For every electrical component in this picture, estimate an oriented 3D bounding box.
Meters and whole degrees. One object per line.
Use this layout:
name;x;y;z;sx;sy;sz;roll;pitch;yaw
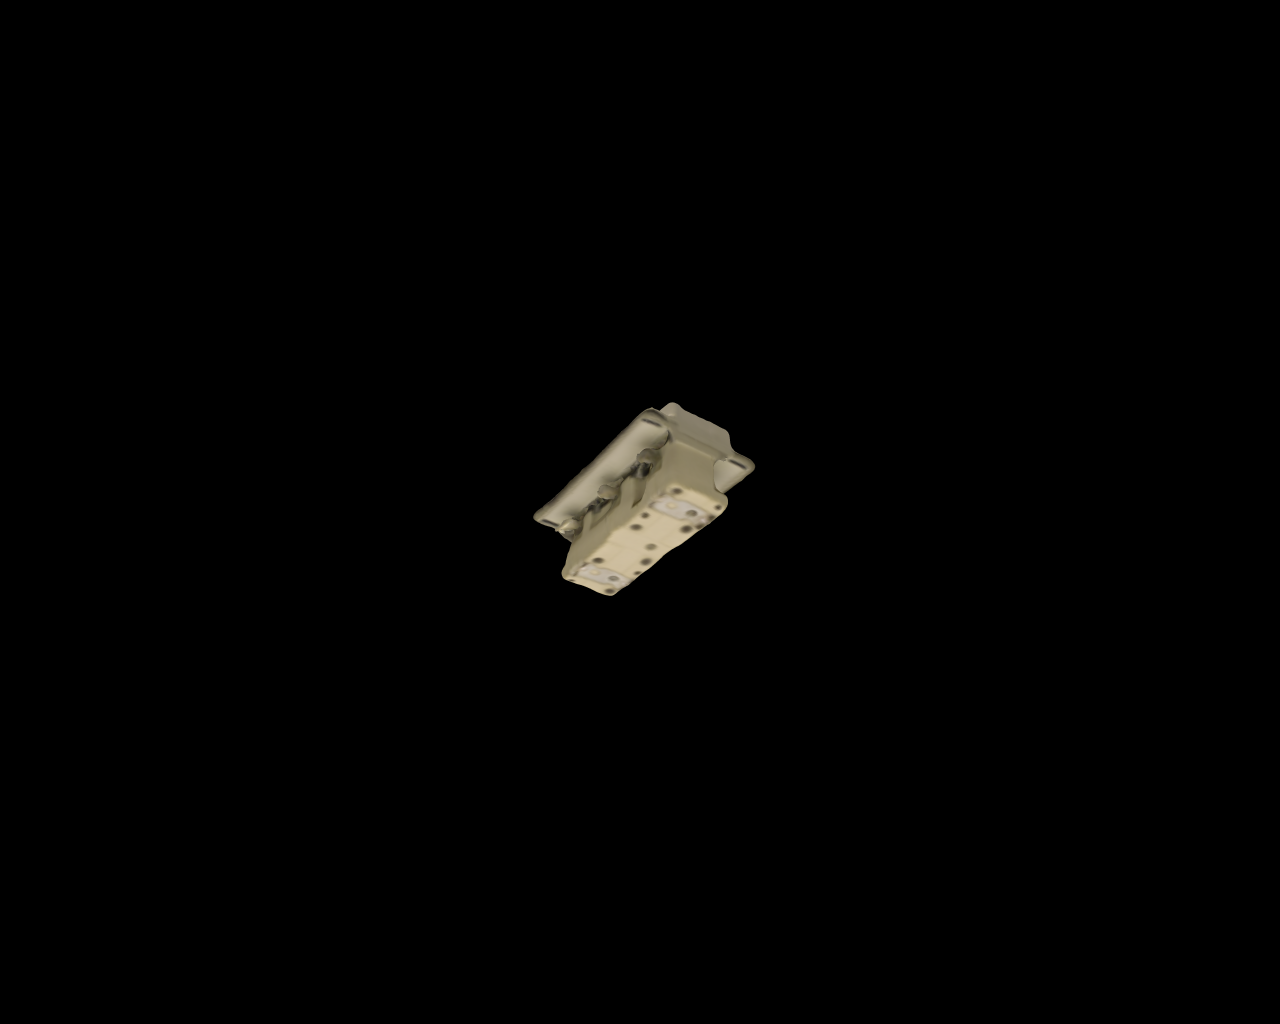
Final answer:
electrical component;0.001;-0.003;0.650;0.079;0.063;0.121;25;-44;-28
